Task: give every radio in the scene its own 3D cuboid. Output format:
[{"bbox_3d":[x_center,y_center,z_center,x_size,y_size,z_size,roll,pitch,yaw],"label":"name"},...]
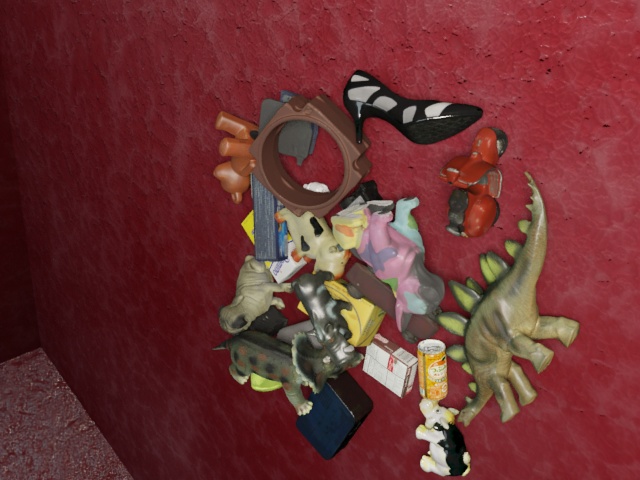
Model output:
[{"bbox_3d":[0.032,0.419,1.292,0.131,0.073,0.229,44,135,23],"label":"radio"}]

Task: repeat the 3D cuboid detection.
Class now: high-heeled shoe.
[{"bbox_3d":[0.150,-0.239,0.904,0.249,0.086,0.145,-3,73,29],"label":"high-heeled shoe"}]

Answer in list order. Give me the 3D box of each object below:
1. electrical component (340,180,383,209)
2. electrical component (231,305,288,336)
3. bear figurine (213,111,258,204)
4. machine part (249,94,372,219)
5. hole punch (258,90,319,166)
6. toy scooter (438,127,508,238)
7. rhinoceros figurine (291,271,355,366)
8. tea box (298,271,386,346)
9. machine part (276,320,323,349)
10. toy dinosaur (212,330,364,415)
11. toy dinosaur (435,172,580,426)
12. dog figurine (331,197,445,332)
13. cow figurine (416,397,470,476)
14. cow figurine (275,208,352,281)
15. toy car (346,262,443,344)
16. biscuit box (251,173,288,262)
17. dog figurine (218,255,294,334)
[{"bbox_3d":[0.078,-0.056,1.053,0.119,0.048,0.075,-38,78,46],"label":"electrical component"},{"bbox_3d":[-0.166,0.207,1.359,0.115,0.134,0.058,37,131,27],"label":"electrical component"},{"bbox_3d":[-0.202,-0.182,1.239,0.196,0.132,0.120,-45,47,42],"label":"bear figurine"},{"bbox_3d":[-0.020,-0.156,1.023,0.201,0.087,0.201,44,124,-5],"label":"machine part"},{"bbox_3d":[-0.056,-0.237,1.100,0.116,0.092,0.142,19,121,11],"label":"hole punch"},{"bbox_3d":[0.227,-0.076,0.821,0.075,0.135,0.183,24,125,36],"label":"toy scooter"},{"bbox_3d":[0.013,0.149,1.042,0.073,0.112,0.190,-28,86,23],"label":"rhinoceros figurine"},{"bbox_3d":[0.046,0.141,1.134,0.170,0.068,0.098,27,98,34],"label":"tea box"},{"bbox_3d":[-0.029,0.230,1.269,0.243,0.079,0.079,-25,88,48],"label":"machine part"},{"bbox_3d":[-0.114,0.259,1.194,0.405,0.131,0.191,11,132,25],"label":"toy dinosaur"},{"bbox_3d":[0.295,0.127,0.864,0.199,0.105,0.470,37,128,33],"label":"toy dinosaur"},{"bbox_3d":[0.123,0.044,0.941,0.192,0.108,0.219,-3,106,45],"label":"dog figurine"},{"bbox_3d":[0.244,0.384,1.055,0.098,0.068,0.167,6,114,40],"label":"cow figurine"},{"bbox_3d":[-0.002,-0.003,1.127,0.127,0.085,0.195,-35,69,29],"label":"cow figurine"},{"bbox_3d":[0.141,0.113,1.026,0.202,0.053,0.089,38,125,4],"label":"toy car"},{"bbox_3d":[-0.111,-0.052,1.203,0.063,0.059,0.202,1,95,23],"label":"biscuit box"},{"bbox_3d":[-0.185,0.126,1.302,0.172,0.190,0.121,40,132,29],"label":"dog figurine"}]
